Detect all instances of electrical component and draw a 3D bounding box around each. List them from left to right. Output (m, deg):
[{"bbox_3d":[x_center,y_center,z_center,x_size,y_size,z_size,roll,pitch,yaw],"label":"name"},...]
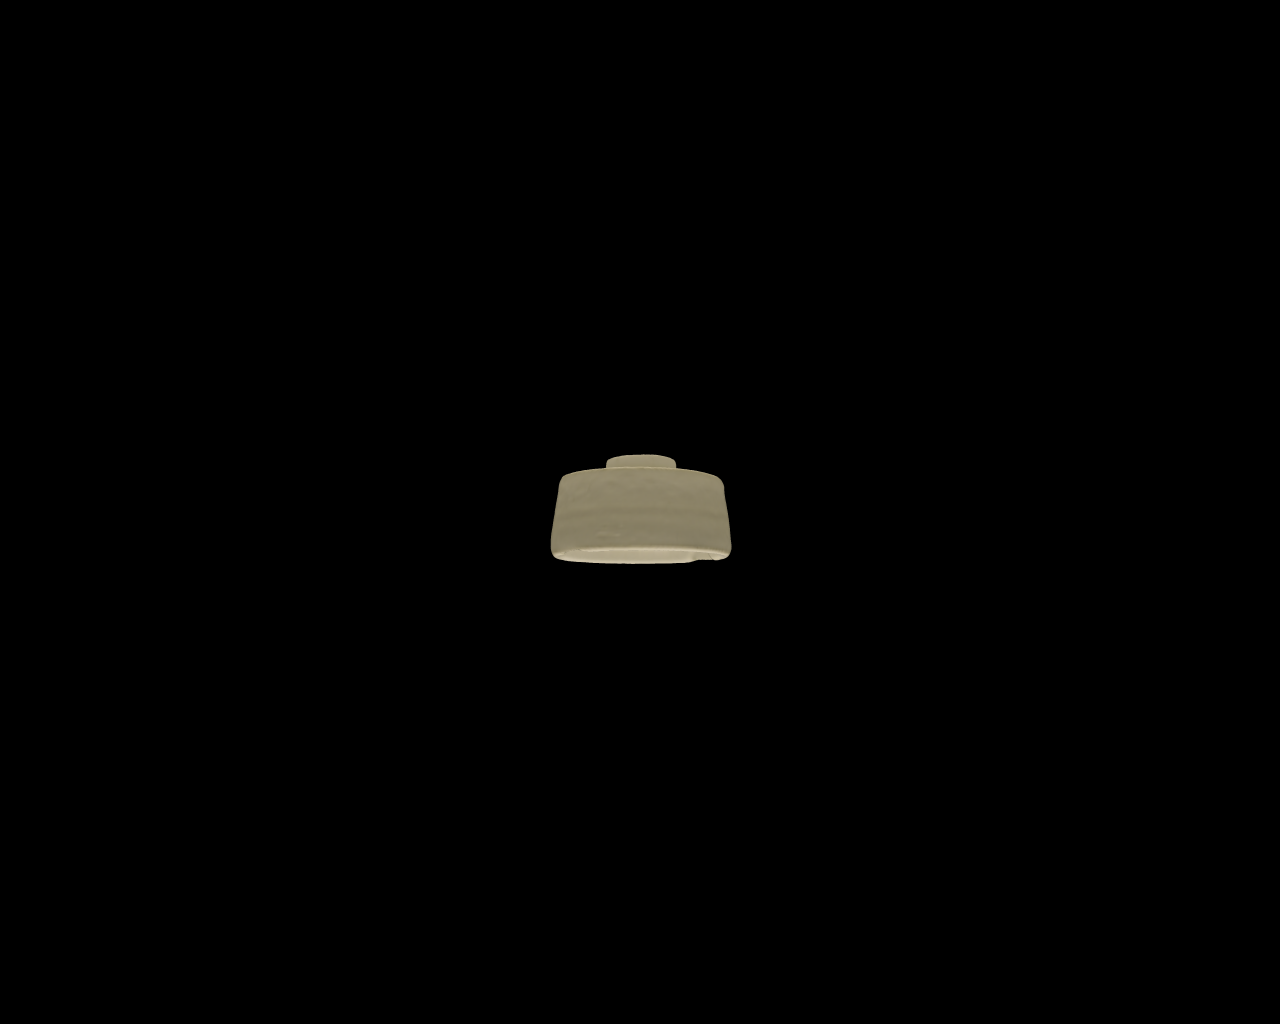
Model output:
[{"bbox_3d":[0.001,-0.003,0.650,0.108,0.060,0.108,0,-7,0],"label":"electrical component"}]
